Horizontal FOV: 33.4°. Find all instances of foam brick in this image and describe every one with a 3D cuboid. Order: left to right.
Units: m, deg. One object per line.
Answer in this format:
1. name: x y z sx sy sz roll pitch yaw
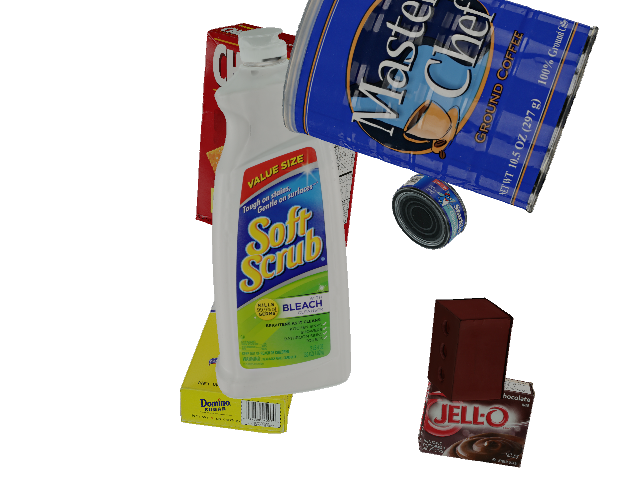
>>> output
1. foam brick: 0.129 0.094 0.927 0.051 0.078 0.053 -2 17 -19

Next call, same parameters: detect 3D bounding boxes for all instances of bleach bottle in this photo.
1. bleach bottle: -0.036 -0.018 0.735 0.102 0.251 0.068 -7 21 -3

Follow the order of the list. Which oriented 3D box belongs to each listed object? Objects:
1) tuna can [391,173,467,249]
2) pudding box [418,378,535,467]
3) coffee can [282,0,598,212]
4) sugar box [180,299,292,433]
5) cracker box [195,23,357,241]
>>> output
1. tuna can: 0.124 -0.033 1.227 0.033 0.086 0.086 -39 23 -32
2. pudding box: 0.168 0.190 1.154 0.113 0.090 0.039 8 21 2
3. coffee can: 0.063 -0.085 0.570 0.140 0.103 0.102 20 3 9
4. sugar box: -0.063 0.099 0.973 0.093 0.048 0.176 6 34 4
5. cracker box: -0.046 -0.103 1.118 0.164 0.214 0.071 20 27 29
